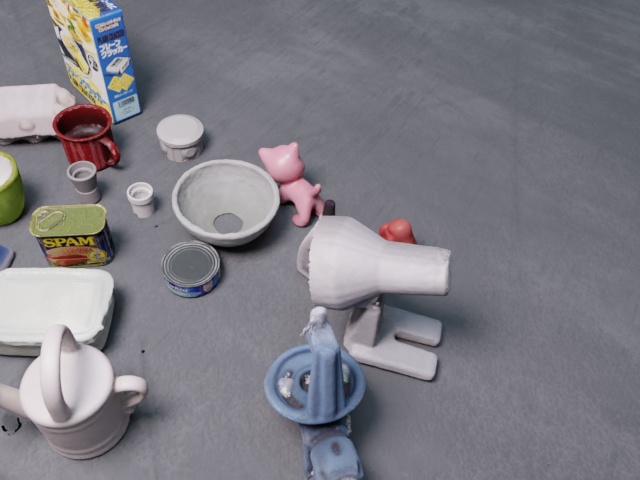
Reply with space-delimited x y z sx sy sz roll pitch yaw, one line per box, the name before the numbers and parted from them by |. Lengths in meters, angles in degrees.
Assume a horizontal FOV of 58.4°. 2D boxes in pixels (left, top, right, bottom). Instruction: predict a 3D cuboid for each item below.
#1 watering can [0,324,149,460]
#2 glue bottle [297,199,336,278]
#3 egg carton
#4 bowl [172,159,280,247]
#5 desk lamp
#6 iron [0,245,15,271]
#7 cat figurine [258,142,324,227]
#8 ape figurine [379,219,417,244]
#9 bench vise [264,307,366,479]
watering can | -0.289 0.171 0.645 0.173 0.194 0.100 -21 57 -21
glue bottle | 0.008 0.003 0.828 0.078 0.173 0.037 33 55 18
egg carton | -0.508 -0.219 1.007 0.150 0.069 0.107 -8 53 -13
bowl | -0.147 -0.047 0.912 0.167 0.075 0.167 4 52 -4
desk lamp | 0.082 0.071 0.758 0.203 0.213 0.118 14 52 5
iron | -0.538 0.050 0.744 0.118 0.141 0.259 34 56 19
cat figurine | -0.043 -0.103 0.942 0.067 0.118 0.127 -35 63 -29
ape figurine | 0.120 0.000 0.896 0.076 0.092 0.078 17 52 7
bench vise | 0.016 0.184 0.656 0.122 0.220 0.207 -26 59 -24
